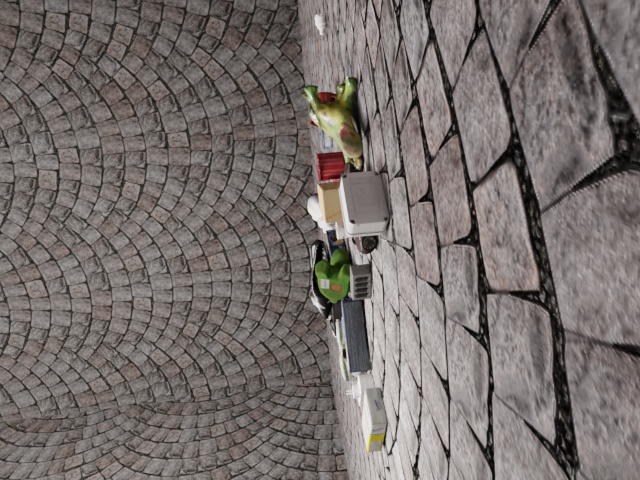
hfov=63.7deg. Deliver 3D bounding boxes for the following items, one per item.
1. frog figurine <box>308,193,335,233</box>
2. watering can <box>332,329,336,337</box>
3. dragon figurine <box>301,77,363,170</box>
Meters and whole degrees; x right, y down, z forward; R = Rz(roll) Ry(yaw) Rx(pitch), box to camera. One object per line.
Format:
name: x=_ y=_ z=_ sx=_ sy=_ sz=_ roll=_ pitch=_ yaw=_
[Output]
frog figurine: x=0.006 y=-0.103 z=2.041 sx=0.136 sy=0.122 sz=0.162 roll=145 pitch=133 yaw=-65
watering can: x=0.040 y=0.224 z=2.141 sx=0.222 sy=0.104 sz=0.350 roll=96 pitch=168 yaw=-81
dragon figurine: x=0.042 y=-0.250 z=1.233 sx=0.411 sy=0.122 sz=0.242 roll=-115 pitch=12 yaw=-85
